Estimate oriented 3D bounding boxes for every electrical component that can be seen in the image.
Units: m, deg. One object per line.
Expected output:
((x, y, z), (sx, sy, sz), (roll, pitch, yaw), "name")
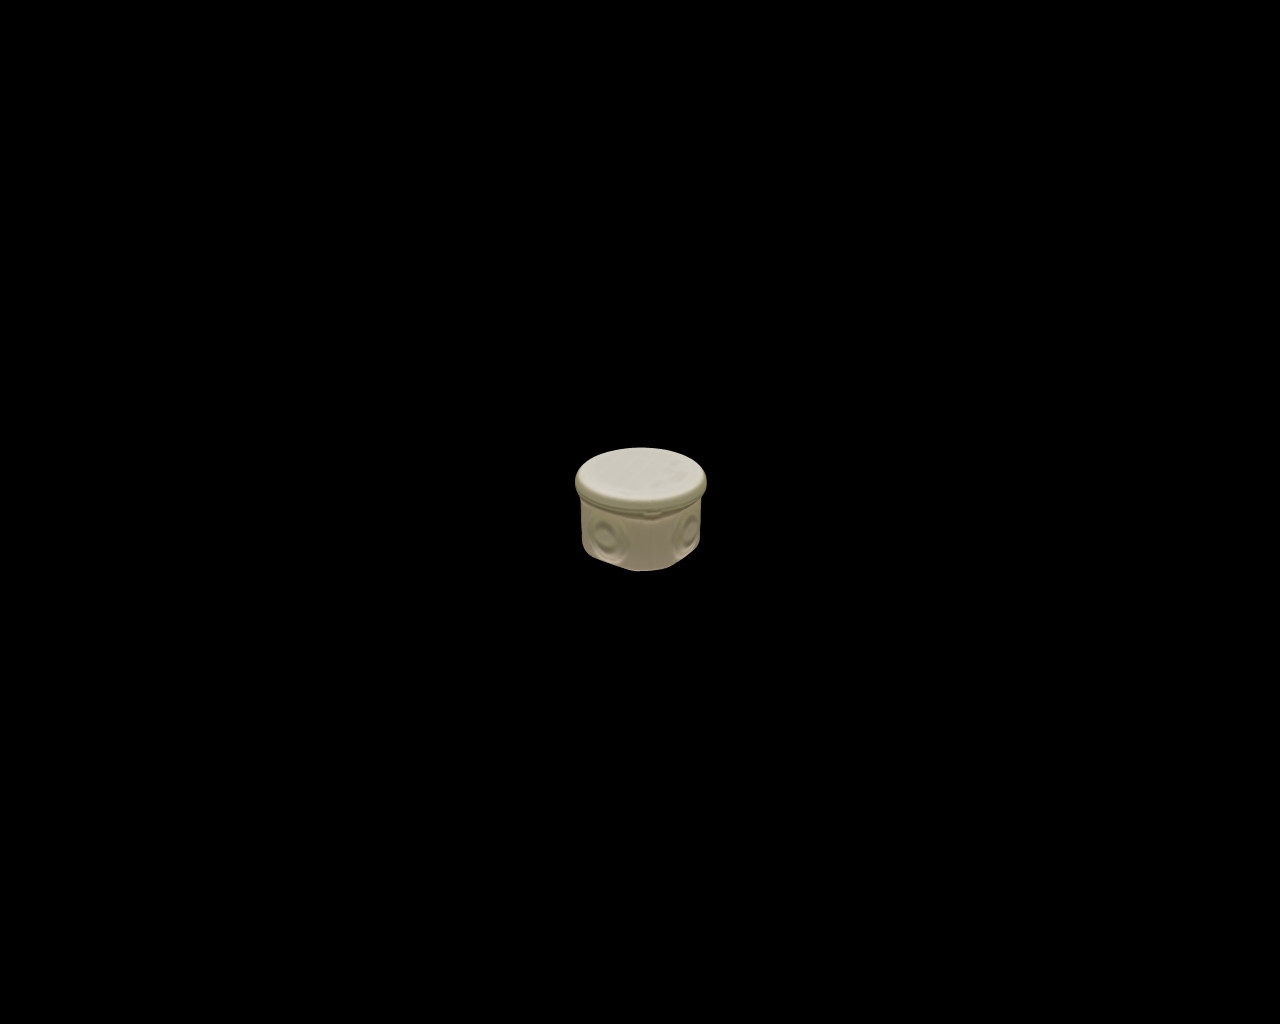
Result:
((0.001, -0.003, 0.650), (0.080, 0.050, 0.080), (0, 27, 0), "electrical component")
